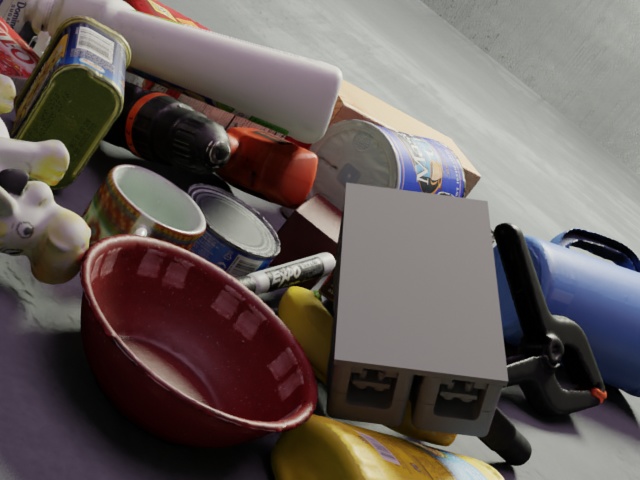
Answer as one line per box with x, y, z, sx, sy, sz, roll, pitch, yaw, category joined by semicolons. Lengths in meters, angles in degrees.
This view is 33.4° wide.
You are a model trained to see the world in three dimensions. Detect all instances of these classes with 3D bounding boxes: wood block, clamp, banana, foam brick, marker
0.064;-0.096;1.179;0.205;0.090;0.091;23;25;-34;wood block
0.120;0.132;0.802;0.120;0.039;0.171;37;1;4;clamp
0.199;0.091;0.973;0.209;0.164;0.036;30;-21;-38;clamp
0.020;0.081;0.764;0.069;0.037;0.198;0;29;-33;banana
-0.006;0.001;0.906;0.051;0.053;0.078;39;21;3;foam brick
-0.032;0.029;0.816;0.120;0.020;0.020;-14;54;-48;marker

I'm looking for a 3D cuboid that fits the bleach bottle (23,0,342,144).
-0.112;-0.147;0.864;0.250;0.068;0.102;18;3;-9;bleach bottle

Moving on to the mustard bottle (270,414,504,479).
0.065;0.161;0.668;0.191;0.058;0.096;21;9;-39;mustard bottle

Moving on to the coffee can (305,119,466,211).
0.063;-0.055;1.020;0.103;0.103;0.140;48;22;25;coffee can

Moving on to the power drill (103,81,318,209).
-0.089;-0.076;0.861;0.185;0.057;0.187;26;5;41;power drill

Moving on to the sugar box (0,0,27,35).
-0.321;-0.217;0.861;0.093;0.048;0.176;44;22;17;sugar box

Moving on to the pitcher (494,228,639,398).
0.277;0.068;1.122;0.242;0.145;0.149;20;11;-33;pitcher

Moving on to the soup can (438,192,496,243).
0.105;0.016;0.988;0.068;0.102;0.068;32;21;-14;soup can

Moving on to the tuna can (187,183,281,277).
-0.075;-0.004;0.829;0.086;0.034;0.086;32;21;-14;tuna can

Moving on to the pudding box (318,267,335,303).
0.051;0.053;0.856;0.090;0.039;0.113;35;4;8;pudding box

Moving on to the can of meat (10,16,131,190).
-0.179;-0.096;0.759;0.057;0.102;0.084;28;25;-23;can of meat

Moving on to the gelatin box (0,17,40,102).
-0.258;-0.146;0.833;0.089;0.030;0.073;45;21;19;gelatin box

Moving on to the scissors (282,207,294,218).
0.042;-0.003;1.050;0.201;0.016;0.096;14;32;-48;scissors

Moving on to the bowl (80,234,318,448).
-0.082;0.069;0.629;0.162;0.055;0.162;32;21;-14;bowl

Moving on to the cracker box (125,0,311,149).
-0.102;-0.145;1.033;0.213;0.072;0.164;22;26;-38;cracker box
